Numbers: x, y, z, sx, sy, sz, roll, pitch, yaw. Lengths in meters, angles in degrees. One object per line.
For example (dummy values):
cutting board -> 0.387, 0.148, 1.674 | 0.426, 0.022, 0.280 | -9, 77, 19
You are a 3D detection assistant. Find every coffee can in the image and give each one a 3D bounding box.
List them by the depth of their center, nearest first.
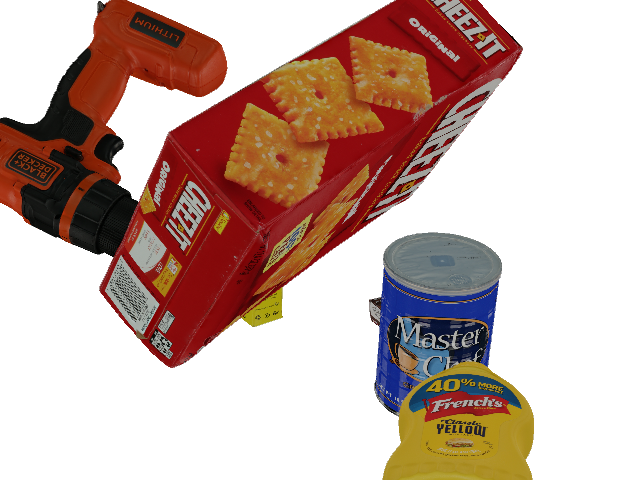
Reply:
coffee can -> 0.103, 0.078, 0.953 | 0.103, 0.140, 0.103 | 2, 28, -1

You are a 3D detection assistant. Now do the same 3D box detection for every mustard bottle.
mustard bottle -> 0.102, 0.137, 0.753 | 0.096, 0.058, 0.191 | 0, 21, 12

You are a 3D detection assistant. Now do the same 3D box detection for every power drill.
power drill -> -0.144, -0.079, 0.772 | 0.184, 0.187, 0.057 | 26, -30, 9

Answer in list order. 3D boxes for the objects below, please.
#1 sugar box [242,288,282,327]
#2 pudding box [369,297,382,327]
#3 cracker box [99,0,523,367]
sugar box -> -0.080, -0.005, 1.155 | 0.048, 0.176, 0.093 | -17, 28, -31
pudding box -> 0.140, 0.106, 1.563 | 0.113, 0.039, 0.090 | -14, 22, -20
cracker box -> -0.005, -0.036, 0.585 | 0.213, 0.072, 0.164 | -35, -11, -35
